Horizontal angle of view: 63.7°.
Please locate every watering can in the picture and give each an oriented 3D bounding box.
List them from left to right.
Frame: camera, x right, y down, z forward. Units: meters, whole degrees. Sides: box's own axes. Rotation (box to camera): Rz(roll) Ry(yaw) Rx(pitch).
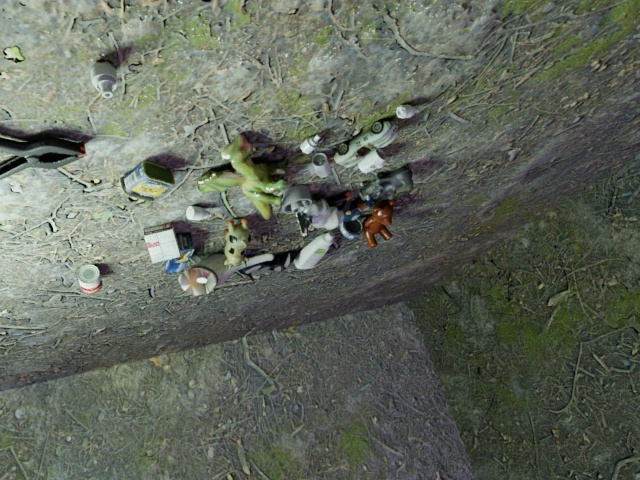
[{"bbox_3d":[-0.352,0.106,1.838,0.346,0.103,0.227,-10,-165,23],"label":"watering can"}]

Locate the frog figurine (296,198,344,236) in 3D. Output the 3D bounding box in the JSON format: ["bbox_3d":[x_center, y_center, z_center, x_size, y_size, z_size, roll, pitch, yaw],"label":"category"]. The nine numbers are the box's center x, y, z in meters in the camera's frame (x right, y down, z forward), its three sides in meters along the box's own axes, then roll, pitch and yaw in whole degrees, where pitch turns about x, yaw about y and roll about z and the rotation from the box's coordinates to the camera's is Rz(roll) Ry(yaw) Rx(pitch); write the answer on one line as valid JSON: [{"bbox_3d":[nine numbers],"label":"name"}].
[{"bbox_3d":[0.005,-0.088,1.739,0.161,0.125,0.134,-22,146,-26],"label":"frog figurine"}]

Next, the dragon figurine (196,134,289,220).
[{"bbox_3d":[-0.216,-0.152,1.420,0.243,0.125,0.402,6,152,-14],"label":"dragon figurine"}]
